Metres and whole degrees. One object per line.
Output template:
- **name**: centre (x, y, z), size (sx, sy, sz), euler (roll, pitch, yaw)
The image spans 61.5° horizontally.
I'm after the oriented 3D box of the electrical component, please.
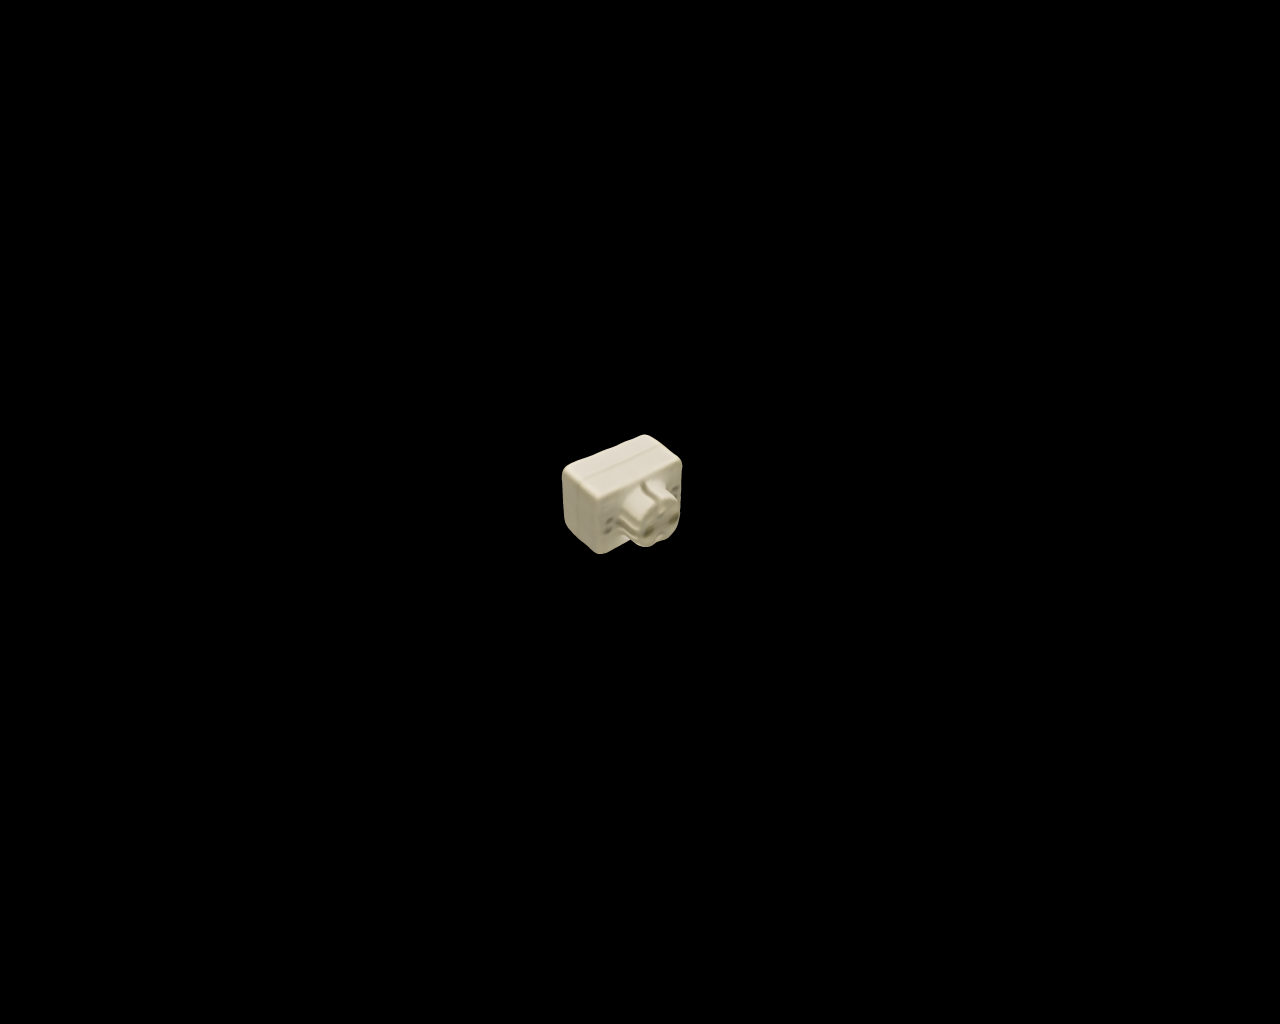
- **electrical component**: centre (0.001, -0.003, 0.650), size (0.066, 0.047, 0.077), euler (-26, 46, -28)
